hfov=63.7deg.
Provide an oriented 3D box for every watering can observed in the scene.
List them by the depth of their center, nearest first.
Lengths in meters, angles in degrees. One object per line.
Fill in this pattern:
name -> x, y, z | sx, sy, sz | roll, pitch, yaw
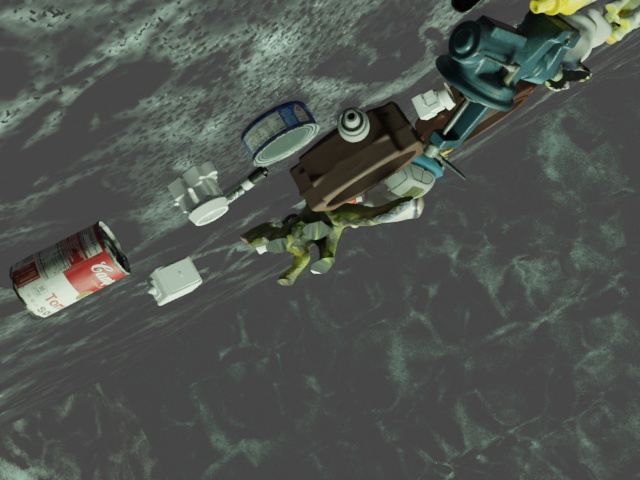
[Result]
watering can -> 0.175, -0.090, 1.399 | 0.224, 0.103, 0.352 | -6, -164, 5

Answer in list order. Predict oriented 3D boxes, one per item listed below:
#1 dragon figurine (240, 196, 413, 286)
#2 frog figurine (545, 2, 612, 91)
dragon figurine -> 0.003, -0.052, 1.036 | 0.407, 0.120, 0.249 | -23, -148, 23
frog figurine -> 0.439, -0.357, 0.903 | 0.160, 0.123, 0.136 | -66, 166, -4
